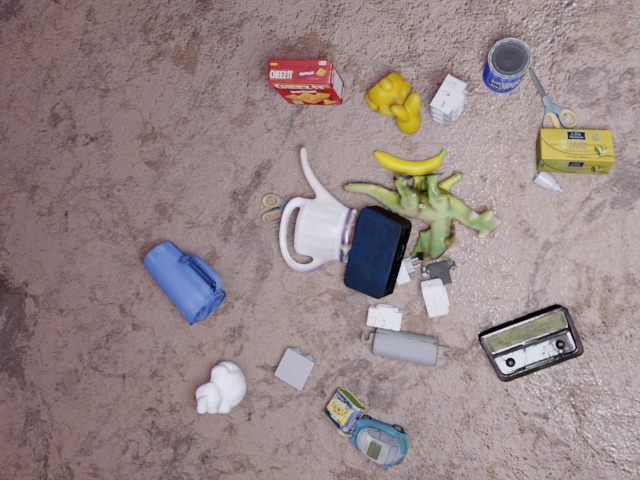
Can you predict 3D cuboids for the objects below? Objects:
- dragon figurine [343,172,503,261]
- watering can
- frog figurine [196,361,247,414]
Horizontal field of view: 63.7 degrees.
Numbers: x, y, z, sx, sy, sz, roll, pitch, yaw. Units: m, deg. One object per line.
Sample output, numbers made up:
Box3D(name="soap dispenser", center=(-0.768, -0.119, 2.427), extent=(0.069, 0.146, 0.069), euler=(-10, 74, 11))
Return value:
Box3D(name="dragon figurine", center=(0.273, -0.059, 1.384), extent=(0.409, 0.123, 0.242), euler=(-5, 96, 21))
Box3D(name="watering can", center=(0.004, -0.072, 1.428), extent=(0.225, 0.104, 0.346), euler=(11, 95, 11))
Box3D(name="frog figurine", center=(-0.278, 0.419, 1.446), extent=(0.123, 0.159, 0.137), euler=(3, 91, 11))
